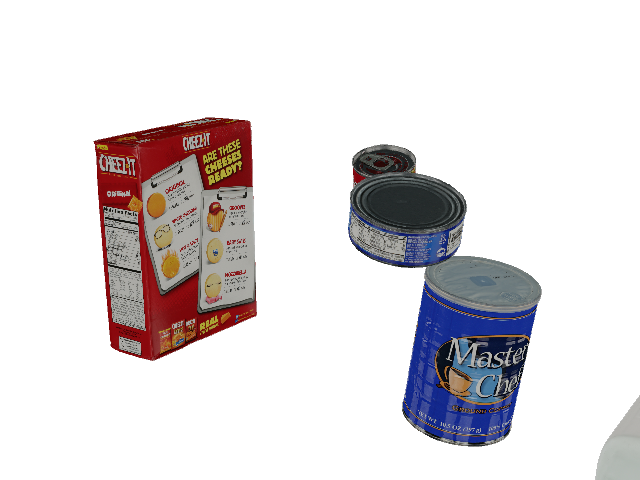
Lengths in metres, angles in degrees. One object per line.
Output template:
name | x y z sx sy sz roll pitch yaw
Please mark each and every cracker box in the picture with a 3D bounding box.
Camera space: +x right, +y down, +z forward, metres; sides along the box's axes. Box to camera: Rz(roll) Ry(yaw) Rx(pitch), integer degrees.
cracker box | -0.142 -0.007 1.076 0.072 0.214 0.163 9 18 35

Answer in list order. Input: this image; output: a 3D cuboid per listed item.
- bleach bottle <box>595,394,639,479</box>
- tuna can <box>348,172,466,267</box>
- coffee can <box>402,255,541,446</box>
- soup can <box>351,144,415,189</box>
bleach bottle | 0.253 0.093 0.626 0.103 0.068 0.250 18 30 31
tuna can | 0.063 -0.016 0.789 0.086 0.034 0.086 3 32 -2
coffee can | 0.134 0.098 0.959 0.103 0.140 0.103 6 22 -3
soup can | 0.070 -0.044 1.159 0.068 0.102 0.068 -3 35 2
